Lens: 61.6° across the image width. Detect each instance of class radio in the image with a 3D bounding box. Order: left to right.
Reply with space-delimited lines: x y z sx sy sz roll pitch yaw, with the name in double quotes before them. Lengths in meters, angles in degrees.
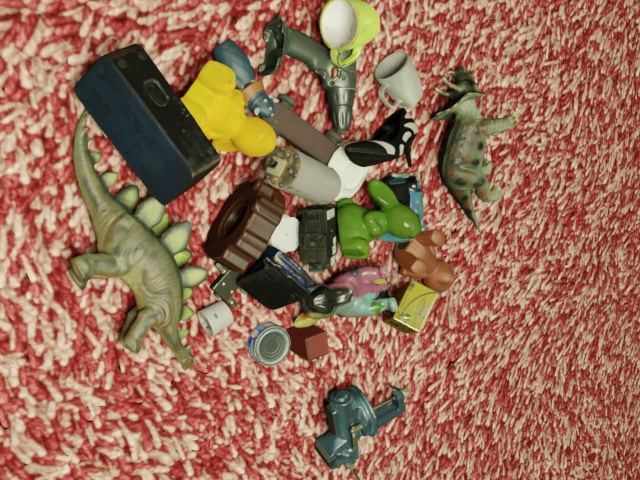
"radio" -0.267 -0.178 0.840 0.229 0.131 0.073 54 46 -12

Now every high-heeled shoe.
"high-heeled shoe" 0.130 -0.229 1.132 0.248 0.086 0.145 1 77 -49

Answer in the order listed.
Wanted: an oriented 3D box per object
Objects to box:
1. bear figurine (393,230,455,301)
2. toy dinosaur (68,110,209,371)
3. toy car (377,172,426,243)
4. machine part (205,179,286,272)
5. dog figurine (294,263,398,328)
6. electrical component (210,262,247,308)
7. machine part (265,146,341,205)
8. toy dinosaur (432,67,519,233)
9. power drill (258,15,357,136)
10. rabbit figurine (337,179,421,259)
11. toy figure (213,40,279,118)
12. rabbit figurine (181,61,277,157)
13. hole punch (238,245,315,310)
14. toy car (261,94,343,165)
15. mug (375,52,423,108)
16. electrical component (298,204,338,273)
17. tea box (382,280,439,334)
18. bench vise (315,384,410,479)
"bear figurine" 0.265 0.066 1.264 0.195 0.132 0.120 42 79 -24
"toy dinosaur" -0.314 0.021 0.899 0.198 0.105 0.470 -37 113 -31
"toy car" 0.186 -0.067 1.216 0.103 0.109 0.161 21 72 -60
"machine part" -0.138 -0.028 0.962 0.056 0.179 0.179 32 79 -29
"dog figurine" 0.043 0.121 1.144 0.219 0.191 0.108 -12 86 -2
"electrical component" -0.180 0.085 1.037 0.063 0.021 0.094 -49 120 -17
"machine part" -0.027 -0.117 1.001 0.243 0.079 0.079 13 90 -61
"toy dinosaur" 0.347 -0.203 1.287 0.192 0.131 0.404 1 107 -9
"power drill" -0.012 -0.335 1.051 0.207 0.086 0.231 4 93 -30
"rabbit figurine" 0.126 -0.039 1.138 0.170 0.121 0.159 -6 71 7
"toy figure" -0.134 -0.286 0.975 0.064 0.058 0.154 -33 98 -5
"rabbit figurine" -0.158 -0.198 0.930 0.173 0.162 0.122 31 78 -10
"hole punch" -0.079 0.063 1.040 0.142 0.116 0.092 46 41 -28
"toy car" -0.038 -0.210 1.068 0.202 0.053 0.089 29 91 -37
"mug" 0.175 -0.334 1.173 0.107 0.081 0.109 41 68 -39
"electrical component" -0.002 -0.003 1.083 0.115 0.058 0.134 -25 114 -74
"tea box" 0.199 0.153 1.204 0.068 0.169 0.098 27 81 3
"bench vise" 0.106 0.411 1.215 0.241 0.129 0.223 -20 108 -23
